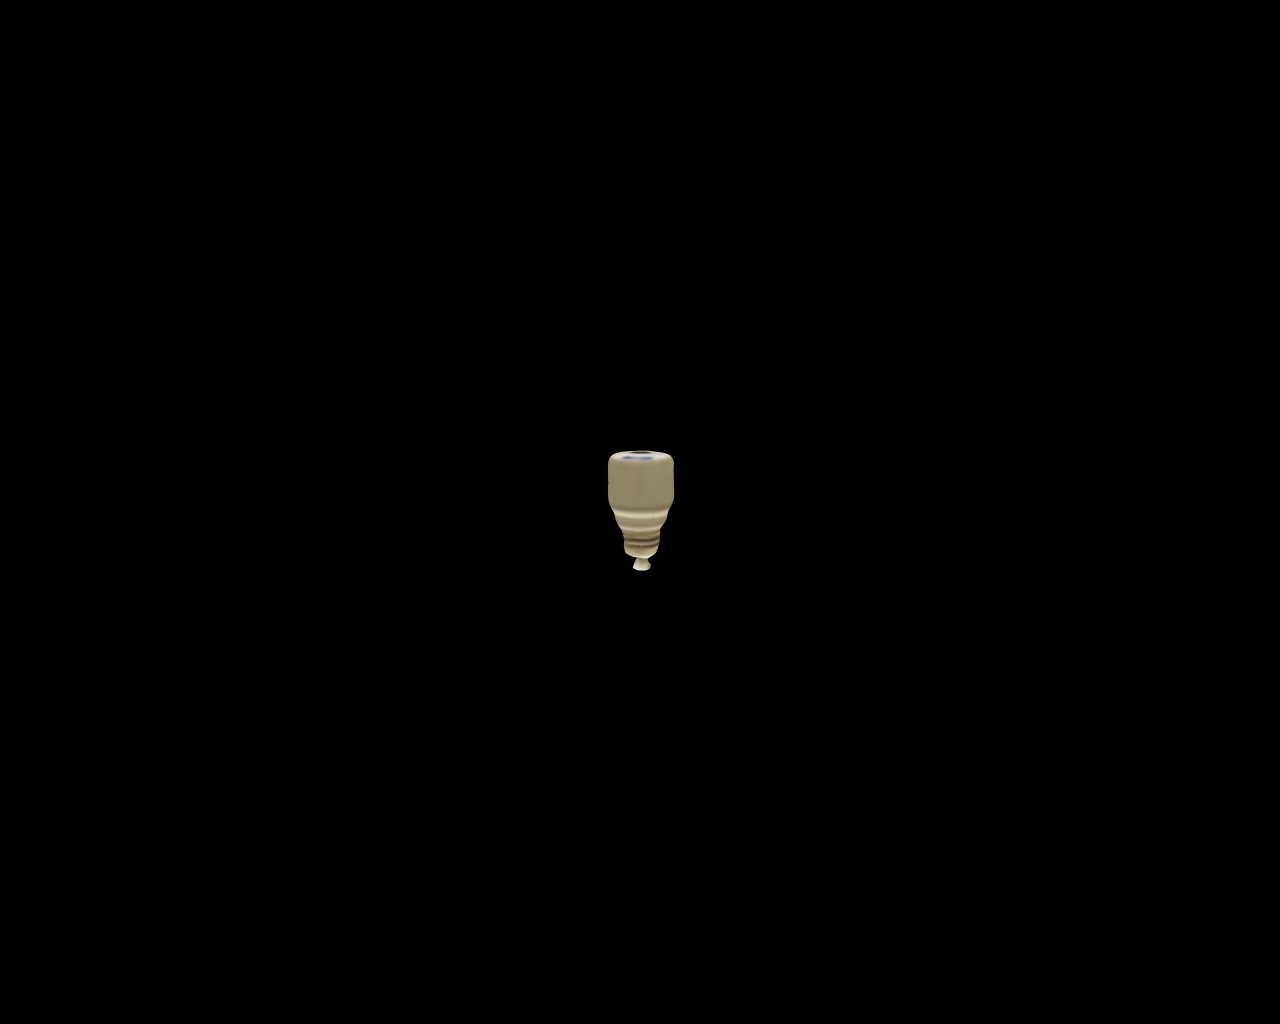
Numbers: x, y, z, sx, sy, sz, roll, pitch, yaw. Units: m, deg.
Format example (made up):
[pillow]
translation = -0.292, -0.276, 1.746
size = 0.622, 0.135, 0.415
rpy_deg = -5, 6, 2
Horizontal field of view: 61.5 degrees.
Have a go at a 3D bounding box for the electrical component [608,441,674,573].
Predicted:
[electrical component]
translation = 0.001, -0.003, 0.650
size = 0.040, 0.078, 0.040
rpy_deg = 0, 11, 0
